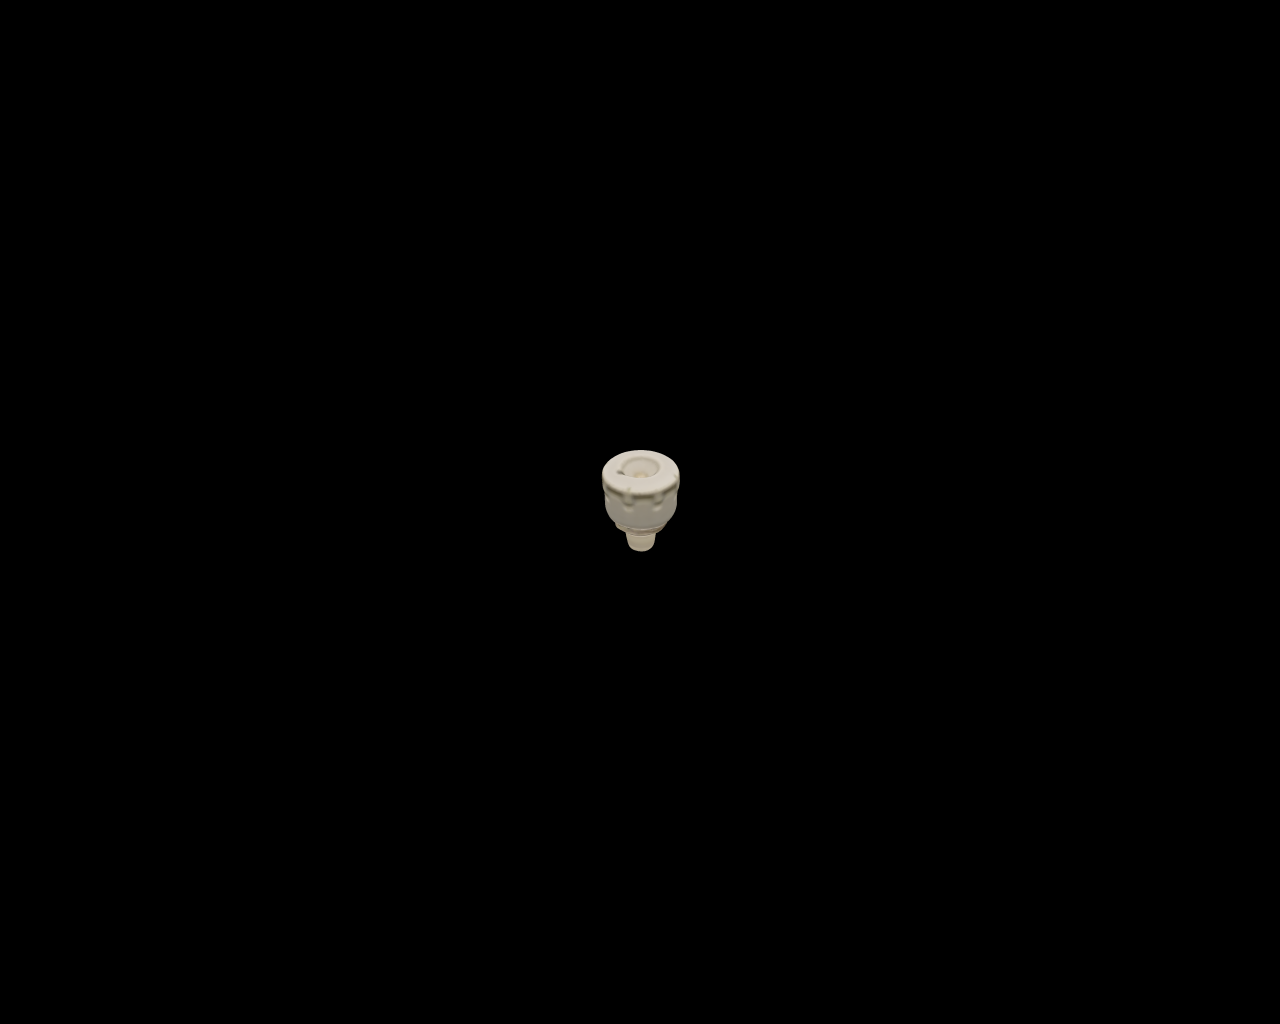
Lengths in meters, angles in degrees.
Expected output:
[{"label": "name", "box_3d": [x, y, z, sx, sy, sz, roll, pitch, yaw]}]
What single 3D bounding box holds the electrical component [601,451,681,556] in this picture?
[{"label": "electrical component", "box_3d": [0.001, -0.003, 0.650, 0.048, 0.062, 0.048, 0, 36, 0]}]
